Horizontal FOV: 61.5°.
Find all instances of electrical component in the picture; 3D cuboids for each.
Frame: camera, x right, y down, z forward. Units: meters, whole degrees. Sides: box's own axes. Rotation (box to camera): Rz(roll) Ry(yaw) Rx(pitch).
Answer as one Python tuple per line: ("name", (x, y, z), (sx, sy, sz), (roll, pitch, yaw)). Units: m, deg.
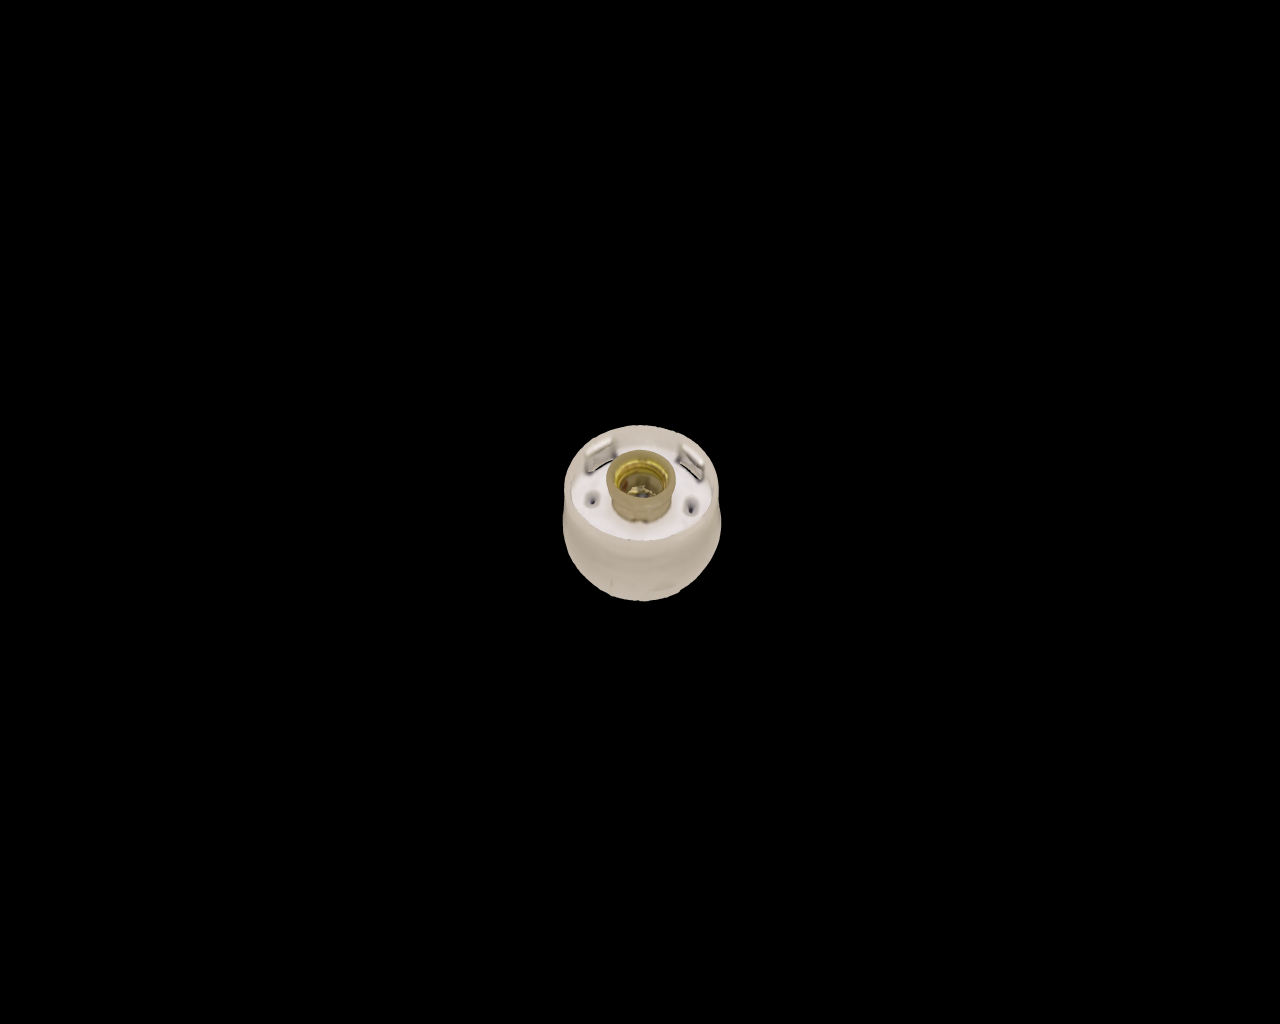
("electrical component", (0.001, -0.003, 0.650), (0.099, 0.099, 0.064), (0, -37, 0))
